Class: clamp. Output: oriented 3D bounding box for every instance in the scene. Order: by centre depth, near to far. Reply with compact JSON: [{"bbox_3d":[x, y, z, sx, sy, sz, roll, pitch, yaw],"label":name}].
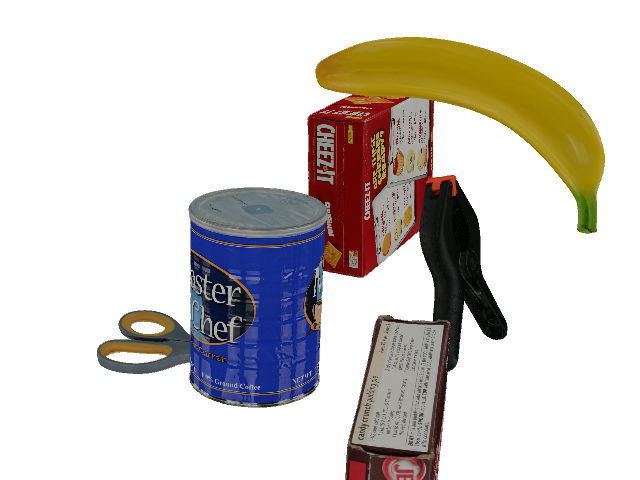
[{"bbox_3d":[0.118,0.031,0.953,0.039,0.171,0.120,-12,13,31],"label":"clamp"}]

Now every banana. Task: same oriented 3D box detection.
[{"bbox_3d":[0.092,-0.081,0.634,0.198,0.069,0.037,31,-8,18],"label":"banana"}]

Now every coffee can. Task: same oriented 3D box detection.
[{"bbox_3d":[-0.049,0.041,0.811,0.103,0.140,0.103,2,19,-1],"label":"coffee can"}]

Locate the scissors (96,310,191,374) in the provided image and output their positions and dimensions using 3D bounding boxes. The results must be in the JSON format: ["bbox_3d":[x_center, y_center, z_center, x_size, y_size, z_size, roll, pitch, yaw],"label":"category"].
[{"bbox_3d":[-0.108,0.096,1.008,0.201,0.016,0.096,-1,32,-10],"label":"scissors"}]

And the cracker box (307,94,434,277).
[{"bbox_3d":[0.057,-0.074,1.145,0.072,0.164,0.213,8,20,24],"label":"cracker box"}]

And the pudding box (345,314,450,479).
[{"bbox_3d":[0.033,0.097,0.467,0.039,0.090,0.113,6,25,5],"label":"pudding box"}]
